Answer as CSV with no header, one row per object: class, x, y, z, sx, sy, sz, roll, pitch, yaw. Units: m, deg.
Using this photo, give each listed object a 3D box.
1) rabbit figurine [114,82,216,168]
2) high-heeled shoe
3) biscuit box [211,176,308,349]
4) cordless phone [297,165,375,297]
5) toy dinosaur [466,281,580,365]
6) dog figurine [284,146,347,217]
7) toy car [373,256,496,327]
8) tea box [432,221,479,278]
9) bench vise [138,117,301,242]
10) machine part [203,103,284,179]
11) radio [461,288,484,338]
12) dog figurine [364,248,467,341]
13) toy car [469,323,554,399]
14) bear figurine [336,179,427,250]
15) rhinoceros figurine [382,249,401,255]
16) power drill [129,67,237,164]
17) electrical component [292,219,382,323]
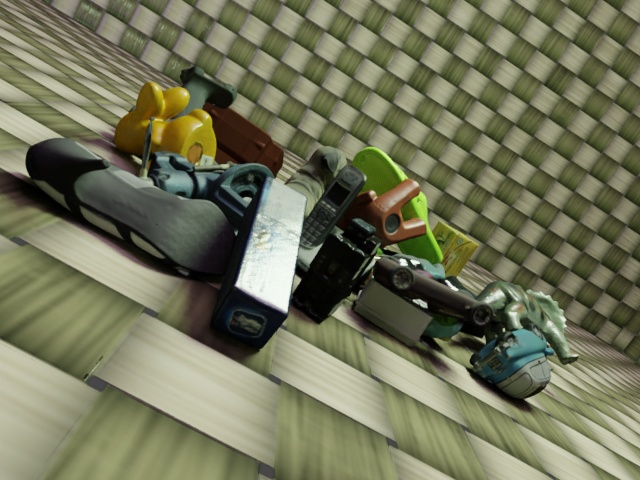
rabbit figurine,-0.262,-0.168,0.861,0.173,0.162,0.122,17,16,26
high-heeled shoe,-0.203,-0.024,0.601,0.145,0.086,0.248,0,-34,40
biscuit box,-0.060,0.016,0.571,0.059,0.062,0.203,27,35,-15
cordless phone,0.039,-0.015,0.848,0.147,0.184,0.088,38,8,32
toy dinosaur,0.388,0.151,1.078,0.404,0.131,0.192,35,31,-35
dog figurine,-0.032,-0.084,0.947,0.121,0.190,0.172,31,12,-4
toy car,0.171,0.081,0.814,0.202,0.053,0.089,25,1,-12
tea box,0.277,0.052,1.250,0.098,0.169,0.068,24,13,-41
bench vise,-0.128,-0.051,0.734,0.241,0.128,0.223,34,13,35
machine part,-0.184,-0.201,1.185,0.201,0.087,0.201,35,-12,0
radio,0.271,0.128,1.158,0.229,0.073,0.131,25,12,-41
dog figurine,0.128,0.074,0.923,0.219,0.108,0.192,22,16,-26
toy car,0.328,0.207,0.887,0.161,0.109,0.103,4,46,-51
bear figurine,0.089,-0.053,1.033,0.132,0.120,0.196,-27,24,-26
rhinoceros figurine,0.104,0.043,1.097,0.112,0.073,0.190,20,13,-6
power drill,-0.228,-0.205,0.999,0.232,0.207,0.086,27,-23,-15
electrical component,0.027,0.035,0.723,0.058,0.134,0.115,34,9,9
